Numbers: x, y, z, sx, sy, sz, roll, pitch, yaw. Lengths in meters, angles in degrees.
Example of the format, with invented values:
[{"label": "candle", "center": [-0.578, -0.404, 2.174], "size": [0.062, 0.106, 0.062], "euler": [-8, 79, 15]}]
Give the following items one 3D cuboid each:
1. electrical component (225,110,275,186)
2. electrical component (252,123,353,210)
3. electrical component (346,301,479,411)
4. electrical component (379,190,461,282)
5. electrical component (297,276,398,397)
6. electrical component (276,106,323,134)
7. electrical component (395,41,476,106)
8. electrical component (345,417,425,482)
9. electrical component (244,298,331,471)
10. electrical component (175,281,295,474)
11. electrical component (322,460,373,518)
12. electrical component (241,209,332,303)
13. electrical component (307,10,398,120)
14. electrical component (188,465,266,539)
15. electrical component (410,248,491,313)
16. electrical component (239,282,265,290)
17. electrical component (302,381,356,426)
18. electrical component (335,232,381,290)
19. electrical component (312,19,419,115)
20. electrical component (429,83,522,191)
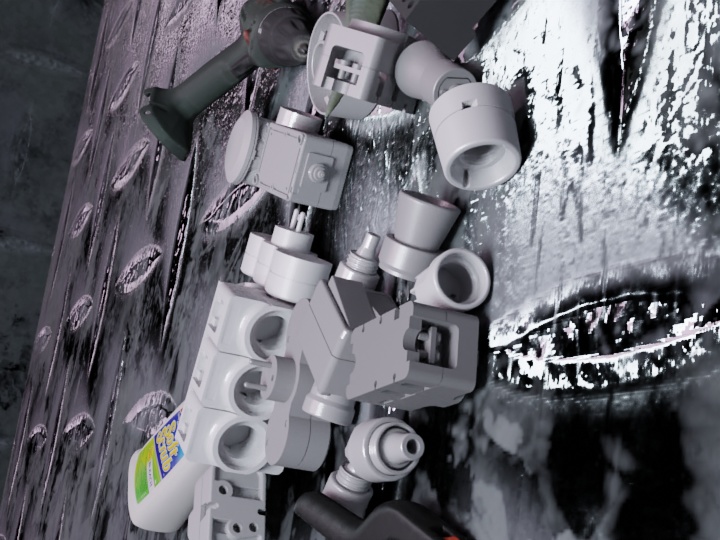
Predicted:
[{"label": "electrical component", "center": [-0.111, -0.127, 1.156], "size": [0.080, 0.051, 0.080], "euler": [-45, 38, 51]}, {"label": "electrical component", "center": [-0.047, -0.093, 0.982], "size": [0.096, 0.061, 0.061], "euler": [28, 105, 58]}, {"label": "electrical component", "center": [0.037, 0.058, 0.696], "size": [0.089, 0.056, 0.050], "euler": [-31, 49, 60]}, {"label": "electrical component", "center": [0.041, -0.023, 0.748], "size": [0.045, 0.045, 0.055], "euler": [-136, 62, -65]}, {"label": "electrical component", "center": [-0.003, 0.046, 0.788], "size": [0.096, 0.062, 0.061], "euler": [-119, 47, -59]}, {"label": "electrical component", "center": [-0.070, -0.116, 1.062], "size": [0.081, 0.043, 0.043], "euler": [-71, 23, 12]}, {"label": "electrical component", "center": [0.057, -0.137, 0.780], "size": [0.044, 0.044, 0.065], "euler": [-69, 28, 18]}, {"label": "electrical component", "center": [0.020, 0.119, 0.717], "size": [0.062, 0.043, 0.043], "euler": [-23, 57, 61]}, {"label": "electrical component", "center": [-0.058, 0.090, 0.878], "size": [0.052, 0.074, 0.138], "euler": [-1, 76, 67]}, {"label": "electrical component", "center": [-0.096, 0.096, 0.942], "size": [0.062, 0.089, 0.150], "euler": [35, 110, 66]}, {"label": "electrical component", "center": [-0.006, 0.154, 0.771], "size": [0.061, 0.035, 0.035], "euler": [-67, 24, 16]}, {"label": "electrical component", "center": [-0.064, -0.019, 0.981], "size": [0.138, 0.052, 0.073], "euler": [30, 105, 66]}, {"label": "electrical component", "center": [-0.007, -0.183, 0.957], "size": [0.099, 0.064, 0.099], "euler": [179, 90, -65]}, {"label": "electrical component", "center": [-0.121, 0.226, 0.975], "size": [0.059, 0.054, 0.095], "euler": [-49, 35, 48]}, {"label": "electrical component", "center": [0.057, 0.011, 0.698], "size": [0.046, 0.040, 0.040], "euler": [144, 135, -65]}, {"label": "electrical component", "center": [-0.095, 0.045, 1.022], "size": [0.089, 0.050, 0.055], "euler": [-11, 67, 65]}, {"label": "electrical component", "center": [-0.019, 0.092, 0.831], "size": [0.040, 0.040, 0.046], "euler": [13, 83, 68]}, {"label": "electrical component", "center": [0.000, 0.000, 0.844], "size": [0.061, 0.035, 0.035], "euler": [-68, 24, 13]}, {"label": "electrical component", "center": [0.011, -0.157, 0.827], "size": [0.050, 0.089, 0.055], "euler": [22, 100, 25]}, {"label": "electrical component", "center": [0.075, -0.084, 0.691], "size": [0.055, 0.055, 0.047], "euler": [-52, 36, 46]}]
